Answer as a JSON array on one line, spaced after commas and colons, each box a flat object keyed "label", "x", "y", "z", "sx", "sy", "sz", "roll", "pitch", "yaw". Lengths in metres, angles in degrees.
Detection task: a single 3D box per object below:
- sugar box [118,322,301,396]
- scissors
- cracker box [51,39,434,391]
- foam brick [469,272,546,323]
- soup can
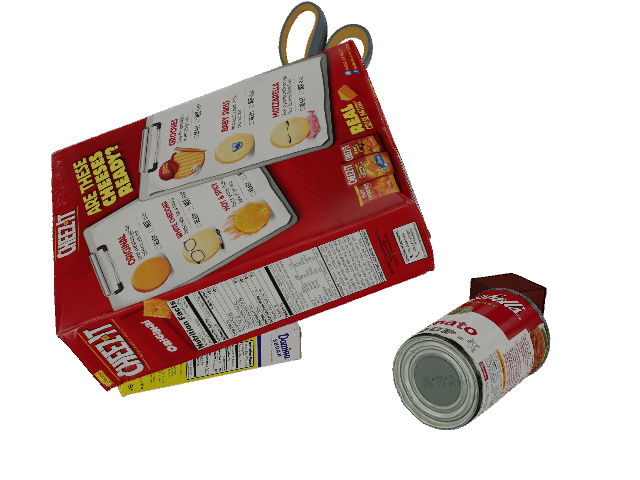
[{"label": "sugar box", "x": -0.115, "y": 0.090, "z": 1.017, "sx": 0.176, "sy": 0.048, "sz": 0.093, "roll": -13, "pitch": 33, "yaw": -17}, {"label": "scissors", "x": -0.004, "y": -0.118, "z": 0.977, "sx": 0.096, "sy": 0.202, "sz": 0.016, "roll": 4, "pitch": -4, "yaw": 11}, {"label": "cracker box", "x": -0.053, "y": -0.019, "z": 0.657, "sx": 0.214, "sy": 0.164, "sz": 0.072, "roll": -21, "pitch": -45, "yaw": 5}, {"label": "foam brick", "x": 0.173, "y": 0.076, "z": 1.002, "sx": 0.051, "sy": 0.078, "sz": 0.053, "roll": -7, "pitch": 18, "yaw": -28}, {"label": "soup can", "x": 0.103, "y": 0.079, "z": 0.723, "sx": 0.069, "sy": 0.068, "sz": 0.102, "roll": 0, "pitch": 15, "yaw": 38}]
